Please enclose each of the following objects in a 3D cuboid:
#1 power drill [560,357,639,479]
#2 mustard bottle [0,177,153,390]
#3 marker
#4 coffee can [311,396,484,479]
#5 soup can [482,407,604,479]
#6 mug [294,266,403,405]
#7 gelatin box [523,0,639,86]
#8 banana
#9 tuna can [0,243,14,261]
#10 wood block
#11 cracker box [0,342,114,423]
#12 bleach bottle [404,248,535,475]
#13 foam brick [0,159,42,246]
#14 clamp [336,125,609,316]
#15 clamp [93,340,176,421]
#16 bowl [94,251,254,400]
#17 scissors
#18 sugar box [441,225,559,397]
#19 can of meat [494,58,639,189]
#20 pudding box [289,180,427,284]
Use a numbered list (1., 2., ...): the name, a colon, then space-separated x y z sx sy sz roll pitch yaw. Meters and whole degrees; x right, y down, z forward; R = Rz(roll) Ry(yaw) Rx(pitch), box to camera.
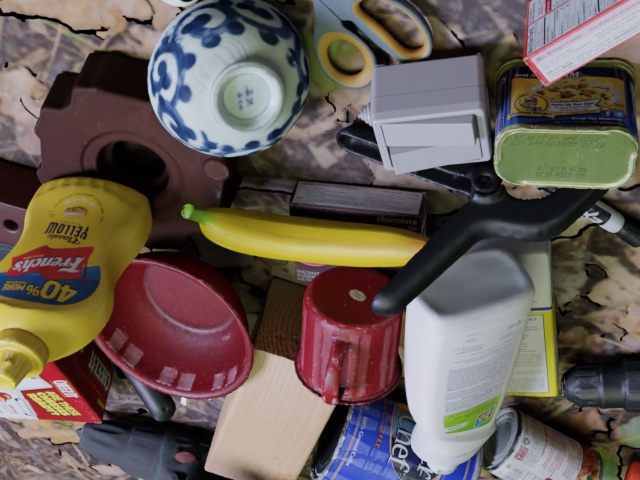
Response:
1. power drill: 0.320 0.179 0.990 0.184 0.057 0.187 -2 132 14
2. mustard bottle: -0.200 0.034 0.805 0.096 0.191 0.058 9 136 8
3. marker: 0.212 -0.028 0.846 0.121 0.020 0.020 29 132 -15
4. coffee can: 0.075 0.211 1.045 0.140 0.102 0.103 22 134 -8
5. soup can: 0.214 0.214 1.041 0.102 0.068 0.069 29 132 -14
6. mug: 0.022 0.083 0.875 0.093 0.117 0.081 13 130 12
7. gelatin box: 0.178 -0.150 0.700 0.089 0.073 0.030 -30 121 34
8. banana: -0.009 0.000 0.845 0.198 0.069 0.037 7 91 1
9. tuna can: -0.284 0.011 0.987 0.086 0.033 0.086 6 134 6
10. wood block: -0.037 0.144 1.018 0.091 0.090 0.206 18 135 -5
11. cracker box: -0.332 0.114 1.051 0.214 0.072 0.164 1 148 11
12. bleach bottle: 0.111 0.120 0.901 0.102 0.068 0.251 -14 137 -17
13. foam brick: -0.261 -0.029 0.932 0.078 0.051 0.053 15 135 -1
14. clamp: 0.116 -0.042 0.803 0.210 0.164 0.036 -17 151 -1
15. clamp: -0.200 0.090 1.023 0.120 0.039 0.171 10 130 59
16. bowl: -0.124 0.064 0.933 0.162 0.055 0.162 12 131 14
17. scissors: -0.013 -0.176 0.760 0.201 0.016 0.096 29 132 -14
18. sugar box: 0.157 0.063 0.927 0.093 0.048 0.176 0 129 15
19. can of meat: 0.174 -0.083 0.757 0.102 0.084 0.057 2 132 10
20. pudding box: 0.033 -0.002 0.898 0.113 0.039 0.090 4 133 9
